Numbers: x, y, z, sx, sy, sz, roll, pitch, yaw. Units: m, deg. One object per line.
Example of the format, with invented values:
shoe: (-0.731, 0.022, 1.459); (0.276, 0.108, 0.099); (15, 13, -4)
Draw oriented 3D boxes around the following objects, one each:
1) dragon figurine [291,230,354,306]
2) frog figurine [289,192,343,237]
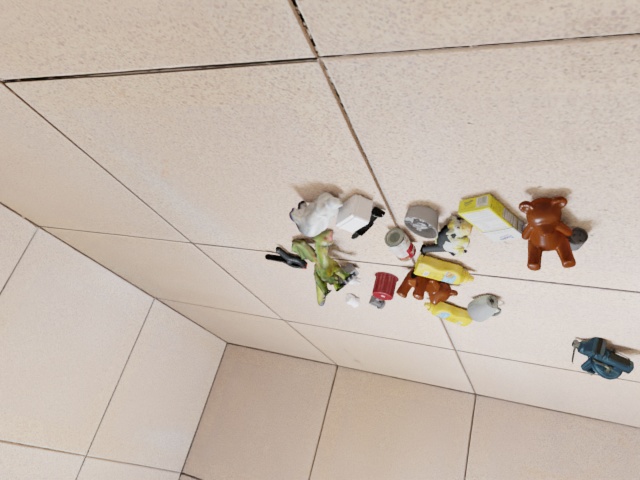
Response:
dragon figurine: (-0.015, 0.090, 1.871); (0.245, 0.124, 0.402); (51, 147, 12)
frog figurine: (0.005, -0.076, 1.516); (0.159, 0.123, 0.138); (-9, 179, 30)
